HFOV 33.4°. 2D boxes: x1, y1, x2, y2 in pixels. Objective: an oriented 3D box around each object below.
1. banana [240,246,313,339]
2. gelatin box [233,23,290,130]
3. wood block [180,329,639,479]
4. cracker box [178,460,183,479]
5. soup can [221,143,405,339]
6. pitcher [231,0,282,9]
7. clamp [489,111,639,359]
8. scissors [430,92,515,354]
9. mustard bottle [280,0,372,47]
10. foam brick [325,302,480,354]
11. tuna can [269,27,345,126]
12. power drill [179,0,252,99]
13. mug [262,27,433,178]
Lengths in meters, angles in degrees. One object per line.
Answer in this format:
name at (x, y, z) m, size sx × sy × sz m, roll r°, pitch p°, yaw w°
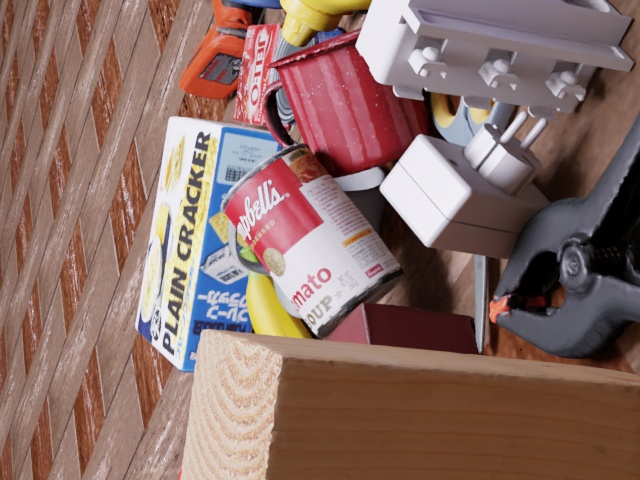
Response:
banana at (-0.019, 0.082, 0.786) m, size 0.198 × 0.037 × 0.069 m, roll 50°, pitch 170°, yaw 50°
gelatin box at (-0.046, -0.144, 0.934) m, size 0.073 × 0.030 × 0.089 m, roll 21°, pitch 103°, yaw 64°
wood block at (0.054, 0.095, 0.455) m, size 0.090 × 0.205 × 0.091 m, roll 4°, pitch 87°, yaw 65°
cracker box at (0.033, 0.174, 0.528) m, size 0.214 × 0.164 × 0.072 m, roll 19°, pitch 99°, yaw 64°
soup can at (-0.004, 0.001, 0.654) m, size 0.102 × 0.068 × 0.069 m, roll 53°, pitch 140°, yaw 10°
pitcher at (-0.039, -0.313, 0.843) m, size 0.145 × 0.149 × 0.243 m, roll -126°, pitch 46°, yaw -56°
clamp at (0.135, 0.000, 0.505) m, size 0.172 × 0.039 × 0.120 m, roll -24°, pitch 62°, yaw 61°
scissors at (0.087, -0.038, 0.644) m, size 0.096 × 0.016 × 0.202 m, roll -169°, pitch 88°, yaw -66°
mustard bottle at (0.027, -0.197, 0.637) m, size 0.096 × 0.058 × 0.192 m, roll 47°, pitch 125°, yaw 22°
foam brick at (0.049, 0.074, 0.621) m, size 0.053 × 0.078 × 0.051 m, roll 128°, pitch 143°, yaw -47°
tuna can at (-0.009, -0.132, 0.849) m, size 0.086 × 0.033 × 0.086 m, roll 7°, pitch 90°, yaw 65°
power drill at (-0.103, -0.238, 1.048) m, size 0.185 × 0.057 × 0.187 m, roll -36°, pitch 51°, yaw 57°
mug at (0.013, -0.088, 0.693) m, size 0.117 × 0.093 × 0.081 m, roll -13°, pitch 104°, yaw 32°
